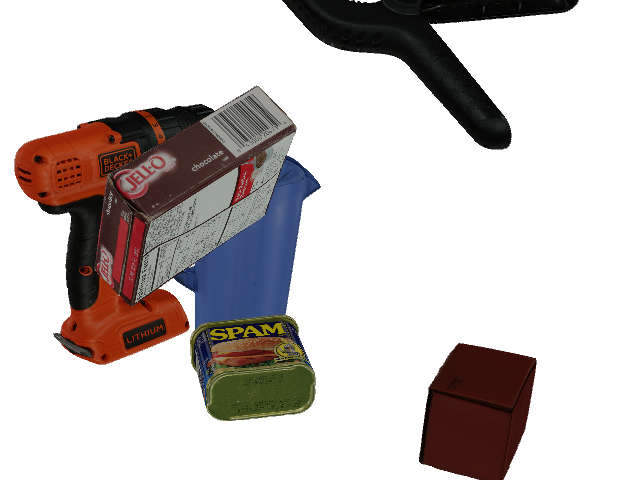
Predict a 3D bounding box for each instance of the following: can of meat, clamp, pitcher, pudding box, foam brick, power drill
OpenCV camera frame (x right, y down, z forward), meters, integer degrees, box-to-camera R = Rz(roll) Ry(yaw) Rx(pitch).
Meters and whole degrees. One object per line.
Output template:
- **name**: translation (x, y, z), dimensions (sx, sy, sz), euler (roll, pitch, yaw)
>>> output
- **can of meat**: translation (-0.060, 0.114, 0.953), dimensions (0.102, 0.057, 0.084), euler (-5, 27, -13)
- **clamp**: translation (0.057, -0.143, 0.705), dimensions (0.210, 0.164, 0.036), euler (17, -38, 7)
- **pitcher**: translation (-0.102, 0.018, 1.280), dimensions (0.149, 0.243, 0.144), euler (20, 26, 30)
- **pudding box**: translation (-0.071, -0.024, 0.598), dimensions (0.113, 0.039, 0.090), euler (-34, -18, -33)
- **foam brick**: translation (0.097, 0.104, 0.656), dimensions (0.053, 0.051, 0.078), euler (11, 20, 19)
- **power drill**: translation (-0.148, -0.009, 0.846), dimensions (0.184, 0.188, 0.057), euler (-20, 27, -40)
